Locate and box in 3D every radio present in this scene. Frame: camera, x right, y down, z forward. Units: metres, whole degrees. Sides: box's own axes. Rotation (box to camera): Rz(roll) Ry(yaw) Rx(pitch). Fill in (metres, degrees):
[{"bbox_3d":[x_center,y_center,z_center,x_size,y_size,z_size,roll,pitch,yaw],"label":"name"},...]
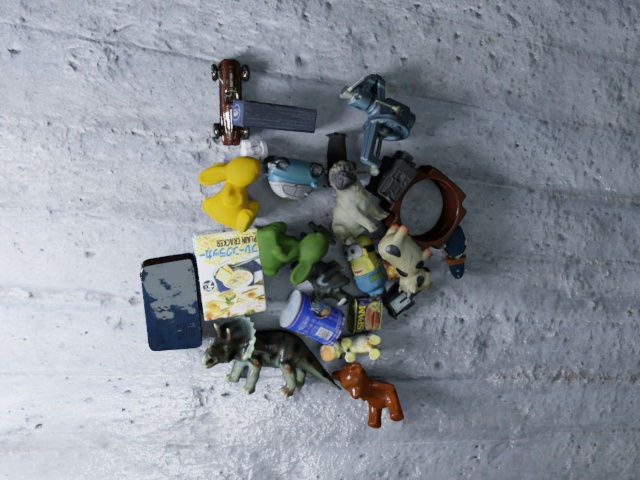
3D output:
[{"bbox_3d":[-0.364,0.154,1.319,0.131,0.073,0.229,-6,101,-15],"label":"radio"}]

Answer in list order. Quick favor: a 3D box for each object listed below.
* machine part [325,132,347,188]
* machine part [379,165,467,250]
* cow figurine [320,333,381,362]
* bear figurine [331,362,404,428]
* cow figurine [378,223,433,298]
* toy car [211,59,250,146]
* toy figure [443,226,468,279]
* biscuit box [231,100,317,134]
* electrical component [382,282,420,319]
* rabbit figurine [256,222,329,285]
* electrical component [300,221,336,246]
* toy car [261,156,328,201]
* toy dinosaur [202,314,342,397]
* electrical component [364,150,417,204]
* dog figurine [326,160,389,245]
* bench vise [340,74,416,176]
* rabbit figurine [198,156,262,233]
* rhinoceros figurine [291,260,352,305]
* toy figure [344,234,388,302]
[{"bbox_3d":[0.049,-0.209,1.390,0.084,0.039,0.138,-9,105,-7],"label":"machine part"},{"bbox_3d":[0.279,-0.086,1.458,0.201,0.087,0.201,36,90,-21],"label":"machine part"},{"bbox_3d":[0.081,0.291,1.476,0.167,0.098,0.068,-6,92,-1],"label":"cow figurine"},{"bbox_3d":[0.129,0.423,1.482,0.120,0.132,0.195,-31,132,31],"label":"bear figurine"},{"bbox_3d":[0.225,0.063,1.390,0.127,0.086,0.194,-47,113,-2],"label":"cow figurine"},{"bbox_3d":[-0.212,-0.326,1.280,0.089,0.053,0.202,-2,101,-19],"label":"toy car"},{"bbox_3d":[0.388,0.035,1.529,0.058,0.064,0.154,-31,118,-48],"label":"toy figure"},{"bbox_3d":[-0.109,-0.294,1.286,0.202,0.059,0.062,-1,103,-33],"label":"biscuit box"},{"bbox_3d":[0.229,0.157,1.510,0.119,0.048,0.074,-43,110,-5],"label":"electrical component"},{"bbox_3d":[-0.061,0.030,1.322,0.170,0.121,0.159,-3,89,8],"label":"rabbit figurine"},{"bbox_3d":[-0.003,-0.004,1.422,0.094,0.021,0.063,39,88,-21],"label":"electrical component"},{"bbox_3d":[-0.066,-0.148,1.317,0.161,0.109,0.102,2,98,-33],"label":"toy car"},{"bbox_3d":[-0.119,0.299,1.404,0.405,0.131,0.192,7,99,-24],"label":"toy dinosaur"},{"bbox_3d":[0.188,-0.168,1.398,0.058,0.115,0.134,33,90,-24],"label":"electrical component"},{"bbox_3d":[0.059,-0.096,1.375,0.172,0.121,0.190,-32,99,27],"label":"dog figurine"},{"bbox_3d":[0.138,-0.283,1.347,0.223,0.129,0.240,21,75,-38],"label":"bench vise"},{"bbox_3d":[-0.204,-0.128,1.288,0.162,0.122,0.173,28,113,2],"label":"rabbit figurine"},{"bbox_3d":[0.012,0.103,1.421,0.190,0.073,0.112,36,88,-20],"label":"rhinoceros figurine"},{"bbox_3d":[0.124,0.073,1.438,0.082,0.089,0.180,-22,99,26],"label":"toy figure"}]
